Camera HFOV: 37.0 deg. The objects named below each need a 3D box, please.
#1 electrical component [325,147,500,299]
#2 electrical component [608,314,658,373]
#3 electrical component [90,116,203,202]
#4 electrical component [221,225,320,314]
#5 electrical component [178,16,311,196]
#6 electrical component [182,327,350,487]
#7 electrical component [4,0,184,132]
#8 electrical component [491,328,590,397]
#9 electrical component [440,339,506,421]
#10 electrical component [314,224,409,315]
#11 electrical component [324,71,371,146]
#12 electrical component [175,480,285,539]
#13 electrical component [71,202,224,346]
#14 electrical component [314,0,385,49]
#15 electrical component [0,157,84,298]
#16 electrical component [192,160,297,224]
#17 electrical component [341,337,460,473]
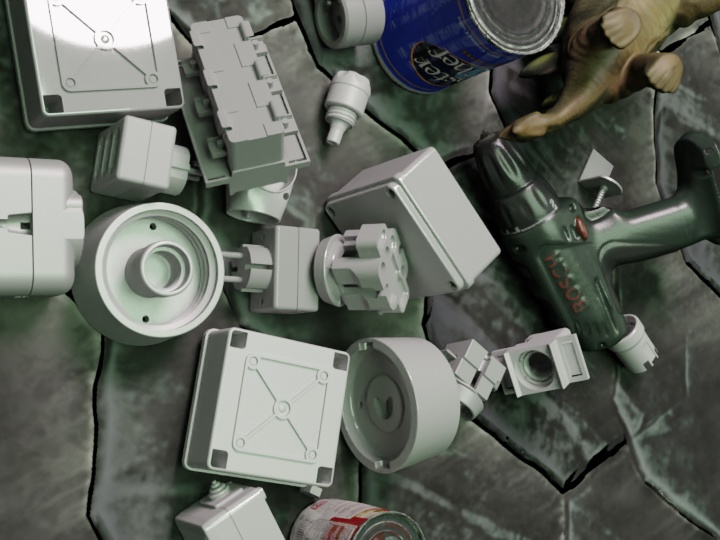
[{"bbox_3d":[0.042,-0.035,0.883,0.056,0.109,0.108,-43,107,-29],"label":"electrical component"},{"bbox_3d":[0.264,0.072,1.045,0.046,0.040,0.040,50,64,-23],"label":"electrical component"},{"bbox_3d":[-0.151,-0.077,0.798,0.077,0.066,0.047,11,79,-29],"label":"electrical component"},{"bbox_3d":[-0.076,0.000,0.845,0.077,0.047,0.065,4,83,-30],"label":"electrical component"},{"bbox_3d":[-0.092,-0.126,0.802,0.079,0.063,0.121,-14,60,-14],"label":"electrical component"},{"bbox_3d":[-0.072,0.107,0.830,0.109,0.056,0.108,15,76,-29],"label":"electrical component"},{"bbox_3d":[-0.194,-0.161,0.786,0.109,0.056,0.108,-9,90,-30],"label":"electrical component"},{"bbox_3d":[0.166,0.081,0.966,0.064,0.081,0.042,-29,103,-59],"label":"electrical component"},{"bbox_3d":[0.091,0.097,0.936,0.066,0.048,0.055,41,59,-21],"label":"electrical component"},{"bbox_3d":[0.000,0.000,0.843,0.058,0.057,0.078,-69,149,-42],"label":"electrical component"},{"bbox_3d":[-0.014,-0.134,0.903,0.035,0.035,0.061,24,76,-27],"label":"electrical component"},{"bbox_3d":[-0.096,0.204,0.805,0.061,0.062,0.096,-30,100,-29],"label":"electrical component"},{"bbox_3d":[-0.152,0.001,0.792,0.108,0.060,0.108,3,84,-30],"label":"electrical component"},{"bbox_3d":[-0.005,-0.259,0.910,0.074,0.052,0.138,-15,93,-31],"label":"electrical component"},{"bbox_3d":[-0.230,-0.029,0.753,0.059,0.054,0.095,0,85,-31],"label":"electrical component"},{"bbox_3d":[-0.093,-0.083,0.845,0.079,0.044,0.077,15,78,-29],"label":"electrical component"},{"bbox_3d":[0.035,0.105,0.869,0.060,0.108,0.108,-5,88,-37],"label":"electrical component"}]
